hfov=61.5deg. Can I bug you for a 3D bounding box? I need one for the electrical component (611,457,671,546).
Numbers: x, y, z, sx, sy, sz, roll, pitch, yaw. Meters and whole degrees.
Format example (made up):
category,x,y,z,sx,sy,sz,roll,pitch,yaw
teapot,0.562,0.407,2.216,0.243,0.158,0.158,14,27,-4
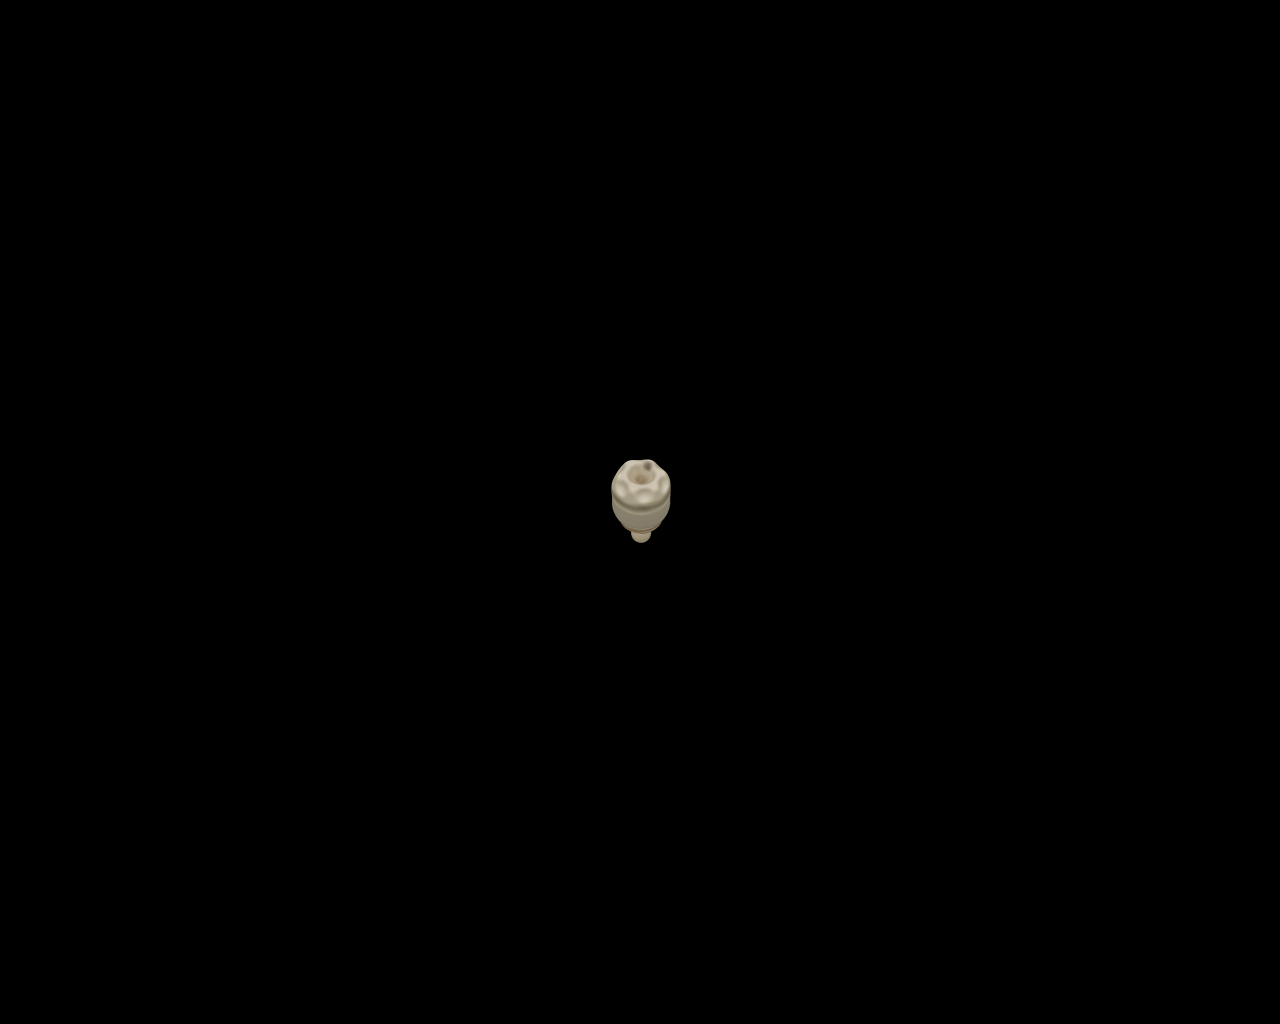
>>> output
category,x,y,z,sx,sy,sz,roll,pitch,yaw
electrical component,0.001,-0.003,0.650,0.035,0.035,0.061,0,-41,0
